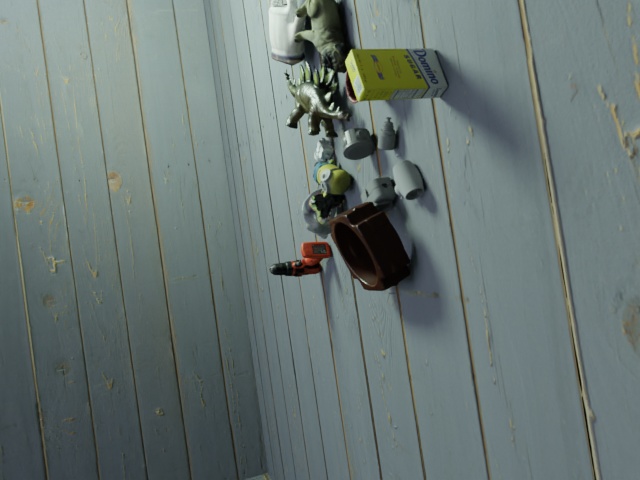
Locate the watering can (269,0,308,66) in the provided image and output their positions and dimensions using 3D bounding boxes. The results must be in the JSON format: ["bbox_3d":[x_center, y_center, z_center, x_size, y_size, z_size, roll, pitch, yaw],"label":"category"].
[{"bbox_3d":[-0.089,-0.641,1.566,0.104,0.219,0.354,-12,33,-17],"label":"watering can"}]

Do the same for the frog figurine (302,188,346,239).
[{"bbox_3d":[0.005,-0.079,1.561,0.123,0.140,0.157,20,-22,1],"label":"frog figurine"}]
